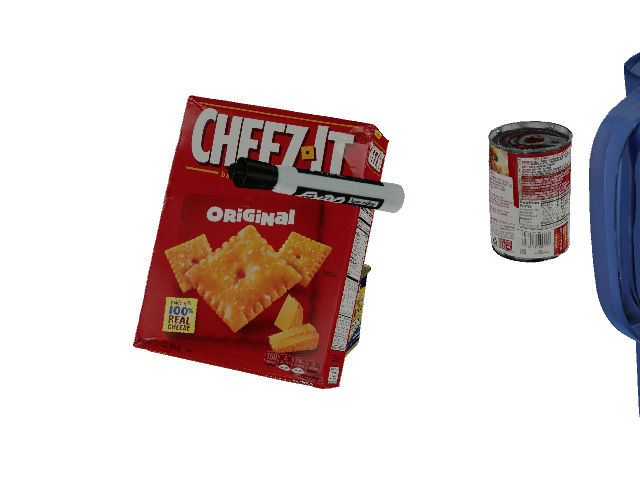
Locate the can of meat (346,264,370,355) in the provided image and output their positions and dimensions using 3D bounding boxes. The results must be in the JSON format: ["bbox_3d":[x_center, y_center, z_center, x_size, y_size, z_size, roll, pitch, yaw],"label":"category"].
[{"bbox_3d":[0.011,0.069,1.084,0.057,0.084,0.102,9,11,15],"label":"can of meat"}]

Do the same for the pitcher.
[{"bbox_3d":[0.235,0.010,0.621,0.149,0.243,0.144,1,21,16],"label":"pitcher"}]

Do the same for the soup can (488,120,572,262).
[{"bbox_3d":[0.176,-0.041,0.895,0.068,0.102,0.068,-5,25,2],"label":"soup can"}]

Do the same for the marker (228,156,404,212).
[{"bbox_3d":[-0.002,-0.034,0.661,0.120,0.020,0.020,8,-4,-31],"label":"marker"}]

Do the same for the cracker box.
[{"bbox_3d":[-0.048,0.001,0.874,0.164,0.214,0.072,11,-5,14],"label":"cracker box"}]
